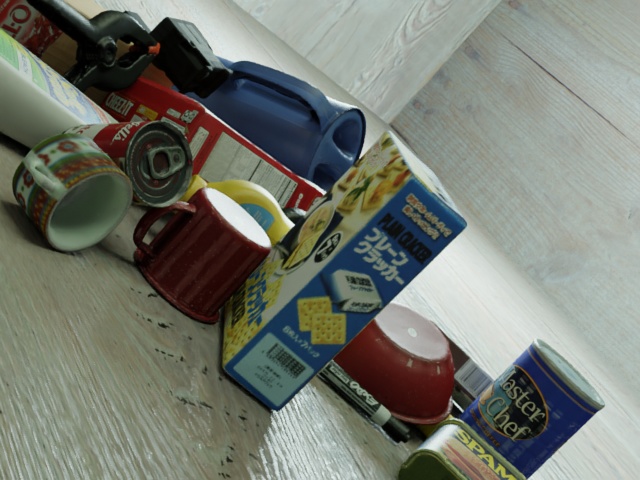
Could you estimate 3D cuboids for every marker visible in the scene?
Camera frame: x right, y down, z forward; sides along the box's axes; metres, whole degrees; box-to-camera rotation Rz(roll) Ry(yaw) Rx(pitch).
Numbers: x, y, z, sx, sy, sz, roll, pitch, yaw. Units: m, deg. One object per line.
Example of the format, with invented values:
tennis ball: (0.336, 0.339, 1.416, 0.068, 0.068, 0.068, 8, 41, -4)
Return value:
marker: (0.038, 0.149, 1.005, 0.121, 0.020, 0.020, 42, 11, -3)

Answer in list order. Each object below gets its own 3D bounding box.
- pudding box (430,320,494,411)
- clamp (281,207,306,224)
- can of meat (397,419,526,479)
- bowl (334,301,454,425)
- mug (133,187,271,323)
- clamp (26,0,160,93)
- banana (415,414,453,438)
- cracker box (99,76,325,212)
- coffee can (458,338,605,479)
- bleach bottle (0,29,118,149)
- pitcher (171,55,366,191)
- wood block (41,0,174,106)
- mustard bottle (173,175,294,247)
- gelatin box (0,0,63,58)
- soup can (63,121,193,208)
pudding box: (0.153, 0.151, 1.269, 0.113, 0.039, 0.090, 46, -11, 8)
clamp: (-0.007, 0.001, 1.099, 0.209, 0.164, 0.036, 2, 10, -42)
can of meat: (0.123, 0.214, 0.931, 0.102, 0.057, 0.083, 42, 22, 14)
bowl: (0.078, 0.111, 1.079, 0.162, 0.055, 0.162, 25, 26, -14)
mug: (-0.103, 0.005, 0.896, 0.117, 0.081, 0.093, 33, 15, -39)
clamp: (-0.219, -0.170, 1.023, 0.039, 0.120, 0.171, 20, 14, 30)
banana: (0.136, 0.212, 1.057, 0.069, 0.037, 0.198, 34, 14, -39)
cracker box: (-0.108, -0.082, 1.115, 0.164, 0.072, 0.213, 29, -2, 45)
coffee can: (0.225, 0.192, 1.168, 0.102, 0.140, 0.103, 41, 12, -10)
bleach bottle: (-0.234, -0.110, 0.931, 0.250, 0.068, 0.103, 35, 17, -43)
pitcher: (-0.076, -0.148, 1.290, 0.243, 0.149, 0.144, 27, 18, 21)
wood block: (-0.261, -0.205, 1.117, 0.205, 0.090, 0.091, 30, 17, -46)
mustard bottle: (-0.069, 0.001, 0.989, 0.191, 0.096, 0.058, 39, 13, -18)
gelatin box: (-0.289, -0.201, 1.006, 0.073, 0.089, 0.030, 30, 21, -49)
soup can: (-0.161, -0.061, 0.864, 0.102, 0.068, 0.068, 4, -19, 41)
